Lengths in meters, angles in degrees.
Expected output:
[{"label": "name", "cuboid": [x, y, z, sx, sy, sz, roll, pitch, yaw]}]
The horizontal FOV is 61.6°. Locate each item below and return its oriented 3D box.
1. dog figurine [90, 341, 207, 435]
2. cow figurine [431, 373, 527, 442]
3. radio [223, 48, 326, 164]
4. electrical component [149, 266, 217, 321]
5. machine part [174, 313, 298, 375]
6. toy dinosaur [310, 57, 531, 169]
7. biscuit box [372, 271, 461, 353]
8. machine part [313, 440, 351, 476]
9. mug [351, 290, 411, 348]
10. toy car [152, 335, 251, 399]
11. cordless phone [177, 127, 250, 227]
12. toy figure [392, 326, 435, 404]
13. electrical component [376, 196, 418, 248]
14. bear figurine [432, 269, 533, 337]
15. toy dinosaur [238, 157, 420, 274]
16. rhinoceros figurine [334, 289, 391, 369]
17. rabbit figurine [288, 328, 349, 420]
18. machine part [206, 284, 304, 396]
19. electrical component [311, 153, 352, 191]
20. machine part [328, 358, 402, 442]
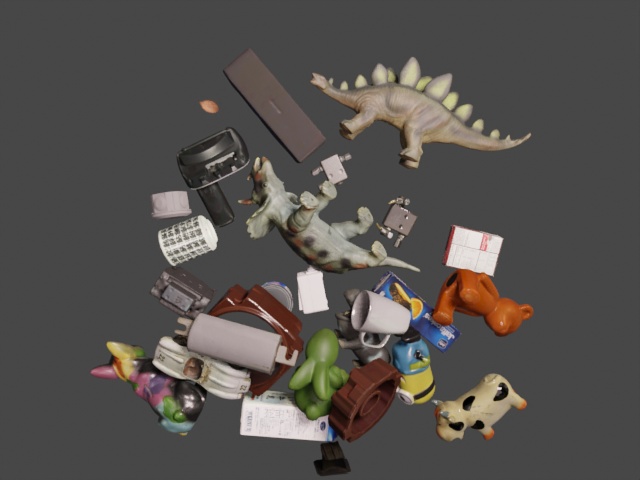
[{"label": "dog figurine", "cuboid": [-0.353, 0.291, 1.103, 0.219, 0.192, 0.108, 27, 101, -20]}, {"label": "cow figurine", "cuboid": [0.335, 0.369, 1.178, 0.195, 0.085, 0.127, -42, 102, 5]}, {"label": "radio", "cuboid": [-0.088, -0.260, 1.076, 0.073, 0.131, 0.229, -39, 95, 2]}, {"label": "electrical component", "cuboid": [-0.280, 0.108, 1.104, 0.115, 0.134, 0.058, 31, 94, -7]}, {"label": "machine part", "cuboid": [-0.163, 0.199, 1.032, 0.243, 0.079, 0.079, 16, 95, 3]}, {"label": "toy dinosaur", "cuboid": [0.203, -0.252, 1.105, 0.471, 0.105, 0.198, 23, 91, -9]}, {"label": "biscuit box", "cuboid": [0.208, 0.156, 1.164, 0.202, 0.059, 0.063, 40, 93, -5]}, {"label": "machine part", "cuboid": [0.027, 0.481, 1.169, 0.084, 0.039, 0.138, 2, 137, 2]}, {"label": "mug", "cuboid": [0.126, 0.165, 1.089, 0.107, 0.081, 0.109, 14, 79, -18]}, {"label": "toy car", "cuboid": [-0.234, 0.254, 1.071, 0.202, 0.056, 0.073, 23, 109, 2]}, {"label": "cordless phone", "cuboid": [-0.202, -0.126, 1.122, 0.147, 0.089, 0.184, -25, 107, 0]}, {"label": "toy figure", "cuboid": [0.200, 0.271, 1.148, 0.089, 0.082, 0.180, -4, 111, 4]}, {"label": "electrical component", "cuboid": [0.165, -0.042, 1.150, 0.078, 0.045, 0.102, 33, 93, -3]}, {"label": "bear figurine", "cuboid": [0.347, 0.152, 1.132, 0.196, 0.132, 0.120, 39, 125, -7]}, {"label": "toy dinosaur", "cuboid": [0.003, -0.004, 1.113, 0.404, 0.131, 0.192, 41, 133, -17]}, {"label": "rhinoceros figurine", "cuboid": [0.091, 0.199, 1.157, 0.112, 0.073, 0.190, -23, 96, 2]}, {"label": "rabbit figurine", "cuboid": [-0.010, 0.269, 1.107, 0.121, 0.159, 0.170, 11, 110, 17]}, {"label": "machine part", "cuboid": [-0.152, 0.210, 1.120, 0.201, 0.087, 0.201, 42, 107, -5]}, {"label": "electrical component", "cuboid": [0.031, -0.147, 1.147, 0.094, 0.021, 0.063, -27, 96, -1]}, {"label": "machine part", "cuboid": [0.091, 0.323, 1.093, 0.056, 0.179, 0.179, 34, 94, 34]}]
